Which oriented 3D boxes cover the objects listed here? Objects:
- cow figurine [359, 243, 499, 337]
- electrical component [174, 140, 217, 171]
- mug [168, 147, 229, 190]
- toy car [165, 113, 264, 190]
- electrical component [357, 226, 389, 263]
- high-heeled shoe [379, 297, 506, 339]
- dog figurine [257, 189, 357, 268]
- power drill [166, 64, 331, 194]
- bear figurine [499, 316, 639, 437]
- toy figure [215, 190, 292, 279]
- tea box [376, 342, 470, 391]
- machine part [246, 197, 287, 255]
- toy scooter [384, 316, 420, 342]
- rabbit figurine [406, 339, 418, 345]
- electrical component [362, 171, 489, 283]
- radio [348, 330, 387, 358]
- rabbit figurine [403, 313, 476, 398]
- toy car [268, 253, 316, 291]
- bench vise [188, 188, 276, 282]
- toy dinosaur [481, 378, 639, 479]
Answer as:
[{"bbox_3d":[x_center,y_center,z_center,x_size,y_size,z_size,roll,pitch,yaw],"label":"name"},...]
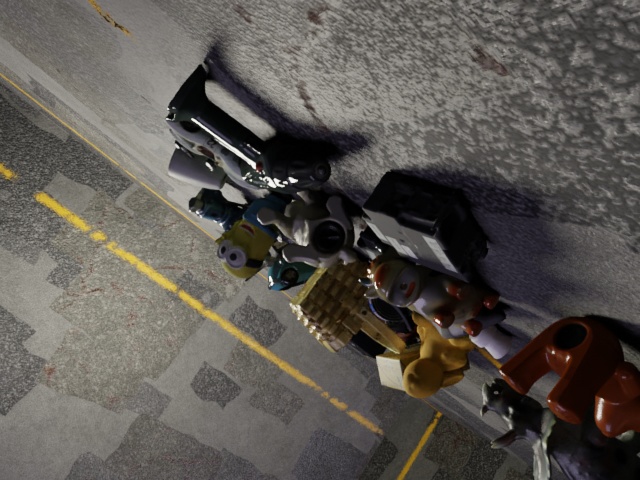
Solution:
[{"bbox_3d":[0.142,0.065,0.729,0.194,0.085,0.127,18,-173,-46],"label":"cow figurine"},{"bbox_3d":[-0.220,-0.171,0.986,0.102,0.045,0.078,33,170,11],"label":"electrical component"},{"bbox_3d":[-0.238,-0.139,1.080,0.107,0.081,0.109,25,163,1],"label":"mug"},{"bbox_3d":[-0.168,-0.148,0.900,0.202,0.056,0.073,36,168,-1],"label":"toy car"},{"bbox_3d":[0.095,0.007,0.793,0.075,0.048,0.119,27,165,35],"label":"electrical component"},{"bbox_3d":[0.180,0.079,0.866,0.249,0.086,0.145,-20,94,55],"label":"high-heeled shoe"},{"bbox_3d":[0.000,-0.006,0.879,0.172,0.121,0.190,54,-179,17],"label":"dog figurine"},{"bbox_3d":[-0.098,-0.138,0.719,0.207,0.086,0.232,31,173,-18],"label":"power drill"},{"bbox_3d":[0.333,0.184,0.641,0.195,0.132,0.120,47,172,-22],"label":"bear figurine"},{"bbox_3d":[-0.114,-0.011,0.990,0.089,0.180,0.082,41,170,-37],"label":"toy figure"},{"bbox_3d":[0.217,0.257,1.130,0.098,0.169,0.068,-14,88,63],"label":"tea box"},{"bbox_3d":[-0.099,-0.034,1.146,0.138,0.084,0.039,52,-166,-29],"label":"machine part"},{"bbox_3d":[0.175,0.186,1.220,0.135,0.075,0.184,43,169,-34],"label":"toy scooter"},{"bbox_3d":[0.238,0.276,1.277,0.121,0.159,0.170,48,151,-10],"label":"rabbit figurine"},{"bbox_3d":[0.114,-0.019,0.619,0.134,0.058,0.114,24,162,44],"label":"electrical component"},{"bbox_3d":[0.081,0.178,1.309,0.229,0.131,0.073,37,166,-9],"label":"radio"},{"bbox_3d":[0.210,0.215,0.995,0.122,0.173,0.162,24,160,29],"label":"rabbit figurine"},{"bbox_3d":[-0.052,0.051,1.229,0.109,0.162,0.103,132,118,-73],"label":"toy car"},{"bbox_3d":[-0.185,-0.029,1.223,0.241,0.129,0.223,49,-175,33],"label":"bench vise"},{"bbox_3d":[0.436,0.341,0.809,0.405,0.192,0.131,37,170,-3],"label":"toy dinosaur"}]
